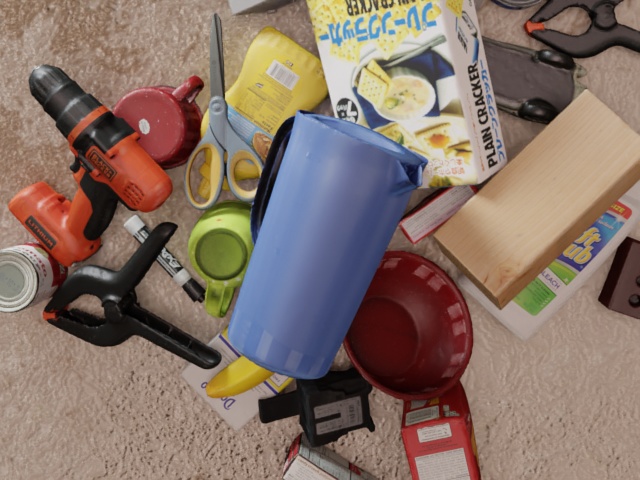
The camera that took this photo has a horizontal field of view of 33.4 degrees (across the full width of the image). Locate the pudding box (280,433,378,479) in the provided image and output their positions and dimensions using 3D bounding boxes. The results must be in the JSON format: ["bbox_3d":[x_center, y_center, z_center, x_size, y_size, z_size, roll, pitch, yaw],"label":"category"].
[{"bbox_3d":[0.014,0.261,1.154,0.113,0.090,0.039,31,96,0],"label":"pudding box"}]

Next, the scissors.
[{"bbox_3d":[-0.088,-0.125,1.102,0.096,0.016,0.202,14,95,6],"label":"scissors"}]

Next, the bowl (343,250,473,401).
[{"bbox_3d":[0.080,0.095,1.129,0.161,0.055,0.162,9,68,-24],"label":"bowl"}]

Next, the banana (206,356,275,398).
[{"bbox_3d":[-0.049,0.093,1.123,0.070,0.037,0.198,30,98,16],"label":"banana"}]

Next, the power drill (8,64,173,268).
[{"bbox_3d":[-0.256,-0.069,1.108,0.184,0.057,0.188,47,135,0],"label":"power drill"}]

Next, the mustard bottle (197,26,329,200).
[{"bbox_3d":[-0.071,-0.124,1.138,0.096,0.058,0.192,35,97,1],"label":"mustard bottle"}]

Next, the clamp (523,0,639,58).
[{"bbox_3d":[0.304,-0.224,1.114,0.171,0.039,0.120,-16,89,9],"label":"clamp"}]

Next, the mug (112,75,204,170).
[{"bbox_3d":[-0.166,-0.128,1.132,0.117,0.081,0.093,-44,91,6],"label":"mug"}]

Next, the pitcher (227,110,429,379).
[{"bbox_3d":[-0.007,0.001,1.031,0.145,0.149,0.243,21,101,-3],"label":"pitcher"}]

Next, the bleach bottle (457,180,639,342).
[{"bbox_3d":[0.265,-0.015,1.126,0.102,0.068,0.251,42,94,1],"label":"bleach bottle"}]

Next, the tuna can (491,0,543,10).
[{"bbox_3d":[0.208,-0.285,1.116,0.086,0.033,0.086,0,96,4],"label":"tuna can"}]

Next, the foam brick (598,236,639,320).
[{"bbox_3d":[0.337,0.041,1.130,0.053,0.051,0.078,18,96,1],"label":"foam brick"}]

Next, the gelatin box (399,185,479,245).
[{"bbox_3d":[0.125,-0.034,1.126,0.089,0.073,0.030,-36,92,6],"label":"gelatin box"}]

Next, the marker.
[{"bbox_3d":[-0.169,0.023,1.178,0.020,0.020,0.121,-42,91,6],"label":"marker"}]

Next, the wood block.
[{"bbox_3d":[0.221,-0.037,1.060,0.206,0.090,0.091,-44,72,1],"label":"wood block"}]

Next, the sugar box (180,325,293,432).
[{"bbox_3d":[-0.058,0.116,1.167,0.176,0.048,0.093,-43,93,10],"label":"sugar box"}]

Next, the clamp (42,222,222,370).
[{"bbox_3d":[-0.211,0.059,1.137,0.210,0.036,0.164,0,111,26],"label":"clamp"}]

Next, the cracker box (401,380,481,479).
[{"bbox_3d":[0.140,0.268,1.109,0.072,0.164,0.214,-13,94,7],"label":"cracker box"}]

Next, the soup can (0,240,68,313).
[{"bbox_3d":[-0.319,0.038,1.148,0.068,0.102,0.068,0,95,4],"label":"soup can"}]
